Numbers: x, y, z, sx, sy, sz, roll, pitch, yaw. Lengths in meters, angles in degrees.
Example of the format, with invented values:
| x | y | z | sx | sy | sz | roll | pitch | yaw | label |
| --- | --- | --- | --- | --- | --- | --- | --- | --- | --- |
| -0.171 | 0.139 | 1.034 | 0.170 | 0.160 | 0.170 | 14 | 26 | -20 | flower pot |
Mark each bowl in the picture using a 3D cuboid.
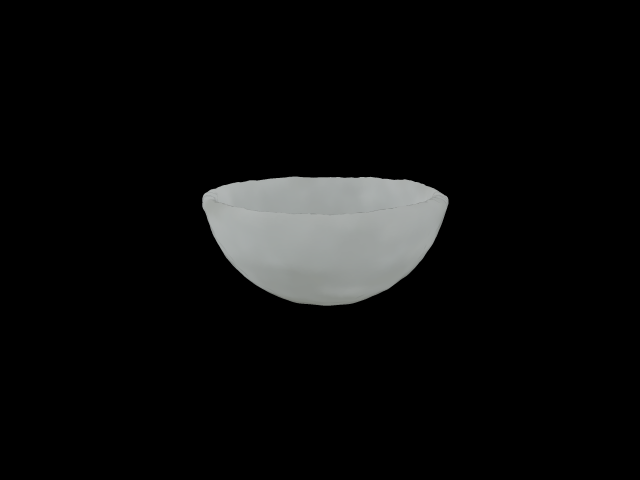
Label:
| x | y | z | sx | sy | sz | roll | pitch | yaw | label |
| --- | --- | --- | --- | --- | --- | --- | --- | --- | --- |
| 0.004 | 0.001 | 0.400 | 0.167 | 0.075 | 0.167 | 0 | 14 | 0 | bowl |
